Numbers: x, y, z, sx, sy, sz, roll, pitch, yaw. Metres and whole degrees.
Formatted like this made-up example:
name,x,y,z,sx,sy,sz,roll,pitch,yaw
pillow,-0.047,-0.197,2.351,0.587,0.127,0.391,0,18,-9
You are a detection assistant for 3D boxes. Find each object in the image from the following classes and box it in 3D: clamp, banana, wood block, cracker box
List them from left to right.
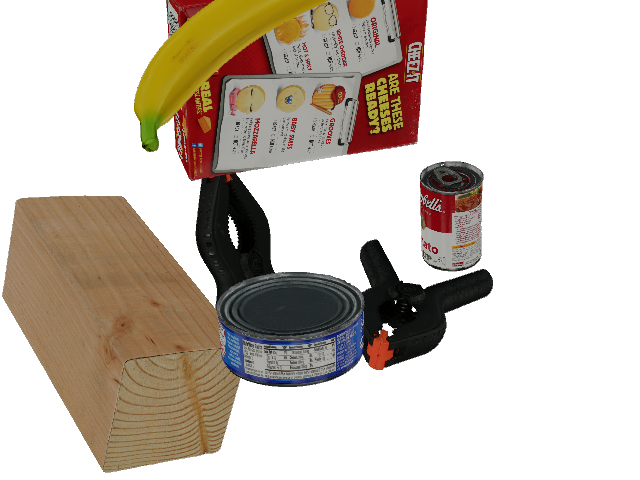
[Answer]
name,x,y,z,sx,sy,sz,roll,pitch,yaw
wood block,-0.145,0.056,0.755,0.090,0.091,0.206,-3,32,-36
banana,-0.055,-0.134,0.704,0.070,0.197,0.037,41,-12,30
clamp,-0.069,0.028,1.043,0.036,0.210,0.164,-11,0,35
cracker box,-0.022,-0.151,0.919,0.213,0.164,0.072,-11,38,-16
clamp,0.063,0.049,0.895,0.120,0.039,0.171,14,26,24

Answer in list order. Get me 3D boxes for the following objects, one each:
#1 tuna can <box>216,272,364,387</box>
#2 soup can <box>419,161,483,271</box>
name,x,y,z,sx,sy,sz,roll,pitch,yaw
tuna can,-0.017,0.051,0.621,0.086,0.034,0.086,-2,23,1
soup can,0.143,-0.026,1.163,0.068,0.102,0.068,-3,33,2
